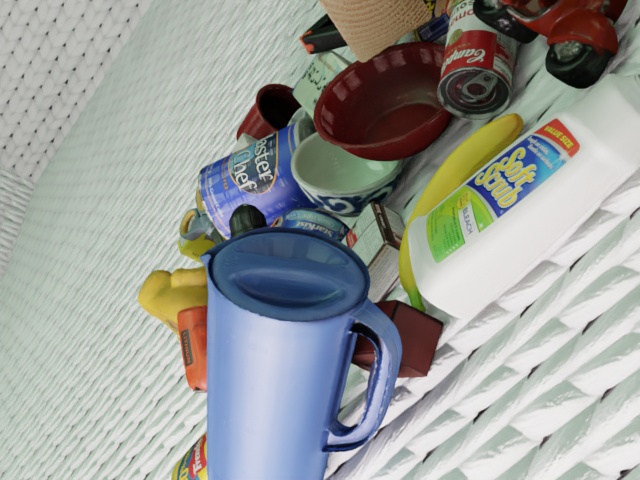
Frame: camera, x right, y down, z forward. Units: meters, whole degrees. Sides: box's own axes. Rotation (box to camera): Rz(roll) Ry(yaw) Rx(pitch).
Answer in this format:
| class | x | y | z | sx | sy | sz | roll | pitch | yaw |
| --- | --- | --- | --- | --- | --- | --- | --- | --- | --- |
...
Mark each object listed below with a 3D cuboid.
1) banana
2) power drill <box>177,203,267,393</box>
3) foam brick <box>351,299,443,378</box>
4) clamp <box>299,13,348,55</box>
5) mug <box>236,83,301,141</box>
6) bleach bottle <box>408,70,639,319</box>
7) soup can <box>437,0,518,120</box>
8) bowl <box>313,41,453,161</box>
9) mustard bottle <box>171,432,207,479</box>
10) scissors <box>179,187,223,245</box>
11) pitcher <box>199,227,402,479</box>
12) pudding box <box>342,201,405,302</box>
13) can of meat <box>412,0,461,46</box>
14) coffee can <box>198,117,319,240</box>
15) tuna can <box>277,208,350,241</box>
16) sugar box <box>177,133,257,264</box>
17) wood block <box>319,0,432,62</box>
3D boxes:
| class | x | y | z | sx | sy | sz | roll | pitch | yaw |
| --- | --- | --- | --- | --- | --- | --- | --- | --- | --- |
| banana | 0.118 | -0.029 | 0.966 | 0.070 | 0.037 | 0.198 | 29 | 94 | 46 |
| power drill | -0.094 | 0.075 | 1.153 | 0.188 | 0.057 | 0.184 | -42 | 53 | 52 |
| foam brick | 0.060 | 0.087 | 0.931 | 0.078 | 0.053 | 0.051 | -17 | 50 | 62 |
| clamp | 0.073 | -0.279 | 1.268 | 0.210 | 0.036 | 0.164 | -31 | 31 | 9 |
| mug | -0.055 | -0.156 | 1.451 | 0.117 | 0.093 | 0.082 | -40 | -6 | -44 |
| bleach bottle | 0.173 | -0.048 | 0.824 | 0.251 | 0.068 | 0.102 | -46 | 28 | 32 |
| soup can | 0.151 | -0.174 | 1.011 | 0.069 | 0.068 | 0.102 | -37 | 32 | 48 |
| bowl | 0.077 | -0.131 | 1.092 | 0.162 | 0.055 | 0.162 | -17 | 41 | 15 |
| mustard bottle | -0.108 | 0.237 | 1.134 | 0.192 | 0.058 | 0.096 | -47 | 25 | 36 |
| scissors | -0.143 | -0.005 | 1.319 | 0.096 | 0.016 | 0.202 | -51 | 29 | 27 |
| pitcher | -0.029 | 0.124 | 0.913 | 0.149 | 0.144 | 0.243 | -116 | 28 | -52 |
| pudding box | 0.042 | 0.029 | 1.063 | 0.114 | 0.039 | 0.090 | -56 | 22 | 22 |
| can of meat | 0.150 | -0.250 | 1.119 | 0.084 | 0.057 | 0.102 | -26 | 42 | 54 |
| coffee can | -0.056 | -0.068 | 1.247 | 0.140 | 0.102 | 0.103 | -23 | 38 | 22 |
| tuna can | -0.008 | 0.001 | 1.143 | 0.086 | 0.086 | 0.033 | -29 | 37 | 55 |
| sugar box | -0.104 | -0.043 | 1.405 | 0.176 | 0.093 | 0.048 | -58 | 23 | 14 |
| wood block | 0.043 | -0.280 | 1.157 | 0.090 | 0.090 | 0.206 | -32 | 26 | 9 |
